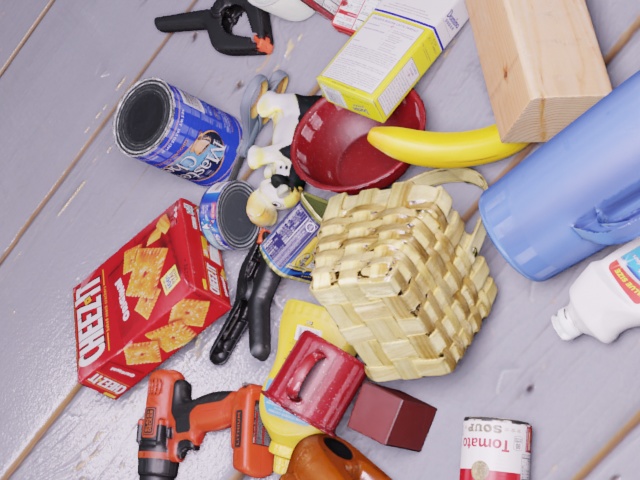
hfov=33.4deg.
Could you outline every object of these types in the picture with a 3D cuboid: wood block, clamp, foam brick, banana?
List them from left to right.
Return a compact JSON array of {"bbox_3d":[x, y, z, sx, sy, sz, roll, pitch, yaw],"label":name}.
[{"bbox_3d":[-0.134,-0.301,1.426,0.165,0.036,0.210,-47,55,16],"label":"clamp"},{"bbox_3d":[-0.084,0.073,1.270,0.120,0.039,0.171,-20,49,46],"label":"clamp"},{"bbox_3d":[0.076,0.184,1.106,0.053,0.078,0.051,22,88,38],"label":"foam brick"},{"bbox_3d":[0.152,-0.108,1.121,0.197,0.037,0.069,-14,61,-3],"label":"banana"},{"bbox_3d":[0.216,-0.211,1.090,0.091,0.090,0.206,116,147,-63],"label":"wood block"}]

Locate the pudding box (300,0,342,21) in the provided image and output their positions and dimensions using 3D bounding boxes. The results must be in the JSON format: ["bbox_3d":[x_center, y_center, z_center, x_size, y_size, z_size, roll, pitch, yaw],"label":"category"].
[{"bbox_3d":[0.016,-0.332,1.292,0.039,0.089,0.113,28,93,36],"label":"pudding box"}]

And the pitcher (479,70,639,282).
[{"bbox_3d":[0.273,-0.058,0.997,0.243,0.149,0.145,-37,72,26],"label":"pitcher"}]

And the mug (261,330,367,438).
[{"bbox_3d":[-0.005,0.144,1.102,0.093,0.117,0.081,29,84,23],"label":"mug"}]

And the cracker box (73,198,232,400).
[{"bbox_3d":[-0.216,0.072,1.332,0.214,0.072,0.164,-37,42,22],"label":"cracker box"}]

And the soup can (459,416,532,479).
[{"bbox_3d":[0.169,0.226,1.033,0.069,0.068,0.102,-3,74,35],"label":"soup can"}]

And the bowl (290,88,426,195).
[{"bbox_3d":[0.050,-0.106,1.205,0.162,0.055,0.162,-14,52,18],"label":"bowl"}]

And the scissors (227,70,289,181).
[{"bbox_3d":[-0.097,-0.123,1.319,0.016,0.096,0.202,29,92,19],"label":"scissors"}]

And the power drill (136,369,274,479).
[{"bbox_3d":[-0.141,0.242,1.260,0.188,0.057,0.184,-7,72,34],"label":"power drill"}]

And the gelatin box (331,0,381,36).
[{"bbox_3d":[0.064,-0.283,1.281,0.073,0.030,0.089,28,94,36],"label":"gelatin box"}]

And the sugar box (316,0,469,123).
[{"bbox_3d":[0.085,-0.219,1.203,0.093,0.048,0.176,28,70,38],"label":"sugar box"}]

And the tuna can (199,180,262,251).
[{"bbox_3d":[-0.108,-0.030,1.297,0.034,0.086,0.086,-2,75,37],"label":"tuna can"}]

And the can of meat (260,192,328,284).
[{"bbox_3d":[-0.008,0.001,1.206,0.084,0.101,0.057,-48,56,17],"label":"can of meat"}]

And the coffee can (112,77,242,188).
[{"bbox_3d":[-0.175,-0.133,1.341,0.103,0.140,0.103,-11,70,33],"label":"coffee can"}]

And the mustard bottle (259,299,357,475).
[{"bbox_3d":[-0.018,0.168,1.191,0.096,0.058,0.191,13,85,30],"label":"mustard bottle"}]

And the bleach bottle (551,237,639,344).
[{"bbox_3d":[0.329,0.034,0.976,0.251,0.068,0.102,-32,60,28],"label":"bleach bottle"}]
